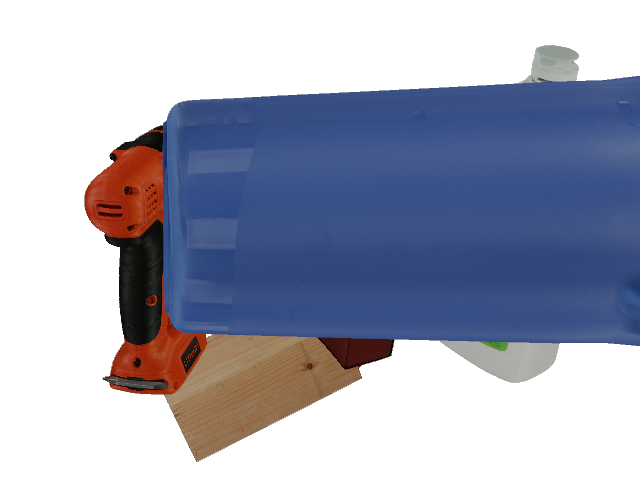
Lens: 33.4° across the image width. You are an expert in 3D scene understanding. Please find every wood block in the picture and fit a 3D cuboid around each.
[{"bbox_3d":[-0.071,0.147,1.194,0.206,0.091,0.090,-25,30,-10],"label":"wood block"}]

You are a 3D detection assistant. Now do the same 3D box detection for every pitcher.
[{"bbox_3d":[0.047,-0.019,0.516,0.242,0.145,0.149,-1,-6,-8],"label":"pitcher"}]

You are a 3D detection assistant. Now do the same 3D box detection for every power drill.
[{"bbox_3d":[-0.124,0.009,0.824,0.057,0.188,0.184,3,22,13],"label":"power drill"}]

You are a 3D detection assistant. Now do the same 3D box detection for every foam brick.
[{"bbox_3d":[0.028,0.071,0.976,0.052,0.051,0.078,-13,36,-28],"label":"foam brick"}]

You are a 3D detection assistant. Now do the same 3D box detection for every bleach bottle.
[{"bbox_3d":[0.146,-0.022,0.784,0.067,0.251,0.103,-21,39,-36],"label":"bleach bottle"}]
